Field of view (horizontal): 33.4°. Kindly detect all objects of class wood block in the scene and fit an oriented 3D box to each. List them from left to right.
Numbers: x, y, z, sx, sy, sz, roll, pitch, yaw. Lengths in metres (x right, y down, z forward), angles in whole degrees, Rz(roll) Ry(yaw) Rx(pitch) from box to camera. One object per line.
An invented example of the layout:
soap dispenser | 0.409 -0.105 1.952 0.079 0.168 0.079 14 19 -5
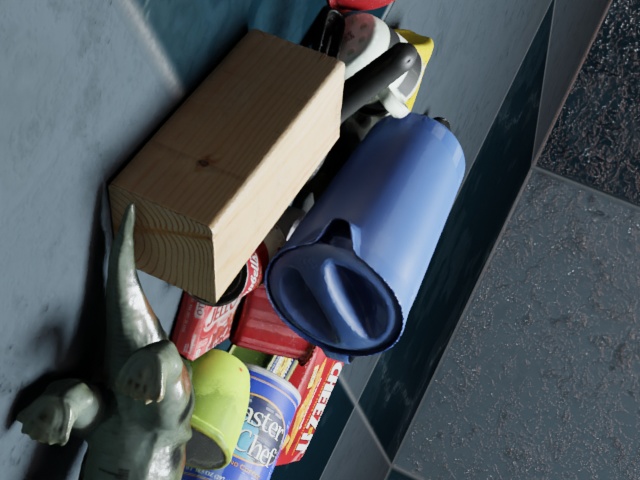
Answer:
wood block | -0.068 -0.064 0.839 0.205 0.091 0.090 -55 160 -36

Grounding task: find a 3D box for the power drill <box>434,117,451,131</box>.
power drill | 0.132 -0.103 1.539 0.184 0.057 0.187 -67 165 2

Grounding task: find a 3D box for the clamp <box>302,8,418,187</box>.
clamp | -0.001 -0.111 0.967 0.036 0.165 0.210 31 90 -31

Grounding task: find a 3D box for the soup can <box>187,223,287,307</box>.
soup can | -0.077 0.016 0.973 0.102 0.068 0.068 -29 140 -68

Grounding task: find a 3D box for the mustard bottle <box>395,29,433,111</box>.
mustard bottle | 0.077 -0.152 1.273 0.096 0.058 0.192 -38 148 -61

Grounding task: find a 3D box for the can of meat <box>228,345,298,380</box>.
can of meat | -0.064 0.132 1.218 0.102 0.057 0.084 -60 162 -24

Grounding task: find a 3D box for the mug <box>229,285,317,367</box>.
mug | -0.042 0.067 1.090 0.093 0.081 0.117 -95 -157 -54

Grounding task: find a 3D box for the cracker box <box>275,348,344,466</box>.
cracker box | -0.042 0.204 1.373 0.164 0.072 0.213 -65 166 -4

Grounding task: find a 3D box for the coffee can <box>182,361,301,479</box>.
coffee can | -0.091 0.211 1.115 0.103 0.103 0.140 86 23 -60

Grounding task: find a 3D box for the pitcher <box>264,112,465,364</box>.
pitcher | 0.054 -0.007 1.023 0.149 0.145 0.242 -30 -160 43

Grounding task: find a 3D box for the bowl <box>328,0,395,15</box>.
bowl | 0.067 -0.288 1.036 0.162 0.055 0.162 -57 162 -30

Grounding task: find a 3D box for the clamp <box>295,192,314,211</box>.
clamp | -0.008 0.001 1.190 0.039 0.120 0.171 -11 -109 63

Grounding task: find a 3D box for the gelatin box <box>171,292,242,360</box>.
gelatin box | -0.105 0.068 1.026 0.089 0.030 0.073 -28 139 -67
